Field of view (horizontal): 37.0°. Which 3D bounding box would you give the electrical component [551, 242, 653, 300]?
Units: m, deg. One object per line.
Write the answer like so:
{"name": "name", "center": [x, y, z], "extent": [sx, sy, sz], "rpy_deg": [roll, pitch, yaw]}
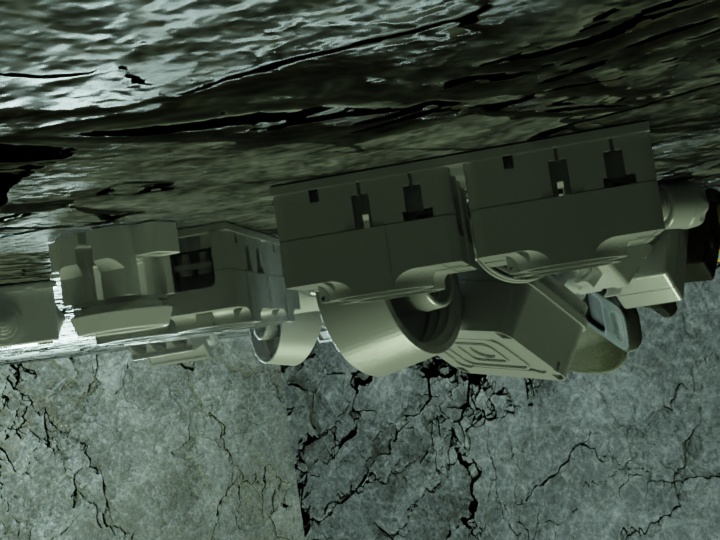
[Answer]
{"name": "electrical component", "center": [0.149, -0.014, 0.785], "extent": [0.078, 0.063, 0.121], "rpy_deg": [-51, -165, -23]}

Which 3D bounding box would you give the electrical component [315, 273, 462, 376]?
{"name": "electrical component", "center": [0.027, 0.012, 0.717], "extent": [0.060, 0.108, 0.108], "rpy_deg": [-18, 171, 34]}

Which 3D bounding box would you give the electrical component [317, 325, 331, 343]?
{"name": "electrical component", "center": [-0.022, 0.035, 1.207], "extent": [0.063, 0.078, 0.121], "rpy_deg": [-32, -171, -31]}

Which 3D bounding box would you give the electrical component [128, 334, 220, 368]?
{"name": "electrical component", "center": [-0.205, 0.061, 1.187], "extent": [0.121, 0.078, 0.063], "rpy_deg": [-13, -164, 47]}

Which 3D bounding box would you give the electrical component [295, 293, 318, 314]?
{"name": "electrical component", "center": [-0.075, 0.023, 1.071], "extent": [0.077, 0.044, 0.079], "rpy_deg": [-6, 175, -35]}

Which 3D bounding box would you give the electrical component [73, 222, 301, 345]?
{"name": "electrical component", "center": [-0.112, 0.013, 0.739], "extent": [0.105, 0.060, 0.186], "rpy_deg": [-9, 176, 9]}

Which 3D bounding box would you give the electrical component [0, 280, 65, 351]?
{"name": "electrical component", "center": [-0.289, 0.040, 0.852], "extent": [0.100, 0.048, 0.100], "rpy_deg": [-7, 177, -24]}

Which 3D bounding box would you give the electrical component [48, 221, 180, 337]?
{"name": "electrical component", "center": [-0.139, 0.007, 0.616], "extent": [0.078, 0.057, 0.058], "rpy_deg": [-10, 176, 25]}

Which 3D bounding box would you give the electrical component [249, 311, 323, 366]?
{"name": "electrical component", "center": [-0.079, 0.053, 1.156], "extent": [0.064, 0.099, 0.099], "rpy_deg": [1, 172, -28]}

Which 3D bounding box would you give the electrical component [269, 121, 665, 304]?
{"name": "electrical component", "center": [0.059, -0.024, 0.570], "extent": [0.186, 0.060, 0.105], "rpy_deg": [-9, 176, 10]}

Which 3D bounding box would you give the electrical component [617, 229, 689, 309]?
{"name": "electrical component", "center": [0.212, -0.027, 0.815], "extent": [0.047, 0.083, 0.075], "rpy_deg": [-11, 137, 34]}

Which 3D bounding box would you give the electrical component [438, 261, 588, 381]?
{"name": "electrical component", "center": [0.097, 0.035, 0.774], "extent": [0.078, 0.057, 0.113], "rpy_deg": [35, 158, -32]}

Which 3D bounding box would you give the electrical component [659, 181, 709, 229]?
{"name": "electrical component", "center": [0.219, -0.046, 0.778], "extent": [0.061, 0.035, 0.035], "rpy_deg": [-4, 175, -17]}

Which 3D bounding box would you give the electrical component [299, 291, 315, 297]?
{"name": "electrical component", "center": [-0.034, 0.000, 0.857], "extent": [0.040, 0.040, 0.078], "rpy_deg": [-8, 176, -7]}
